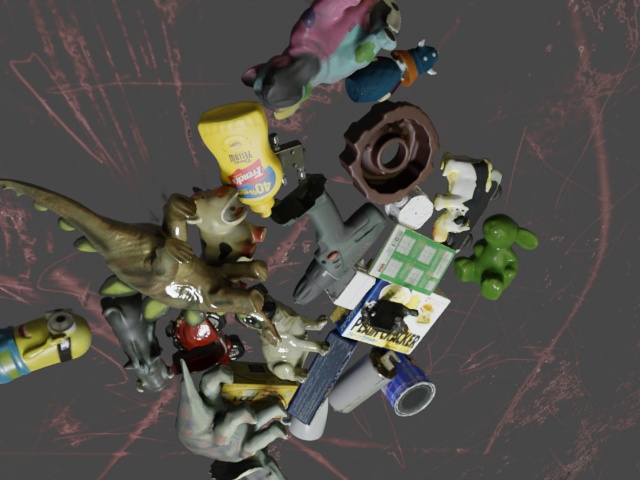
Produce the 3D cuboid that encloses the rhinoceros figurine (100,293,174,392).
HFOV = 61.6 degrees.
[{"bbox_3d":[-0.296,0.166,0.889,0.073,0.112,0.190,-22,121,-15],"label":"rhinoceros figurine"}]

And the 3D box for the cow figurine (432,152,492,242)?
[{"bbox_3d":[0.262,-0.073,1.002,0.098,0.068,0.167,7,111,4],"label":"cow figurine"}]

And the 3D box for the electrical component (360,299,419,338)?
[{"bbox_3d":[0.128,0.150,1.021,0.045,0.102,0.078,42,71,-43],"label":"electrical component"}]

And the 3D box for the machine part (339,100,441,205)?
[{"bbox_3d":[0.119,-0.151,0.921,0.179,0.056,0.179,-13,126,-19],"label":"machine part"}]

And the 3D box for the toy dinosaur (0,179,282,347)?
[{"bbox_3d":[-0.240,0.031,0.775,0.198,0.105,0.471,-32,119,34],"label":"toy dinosaur"}]

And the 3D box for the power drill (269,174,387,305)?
[{"bbox_3d":[-0.002,-0.003,0.945,0.232,0.086,0.207,-41,127,2],"label":"power drill"}]

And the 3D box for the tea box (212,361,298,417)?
[{"bbox_3d":[-0.143,0.303,1.090,0.169,0.068,0.098,14,116,-35],"label":"tea box"}]

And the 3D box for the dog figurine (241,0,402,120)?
[{"bbox_3d":[-0.005,-0.265,0.750,0.219,0.191,0.108,-29,118,32],"label":"dog figurine"}]

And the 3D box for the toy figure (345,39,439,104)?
[{"bbox_3d":[0.114,-0.264,0.839,0.154,0.058,0.064,-28,136,-14],"label":"toy figure"}]

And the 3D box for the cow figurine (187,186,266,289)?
[{"bbox_3d":[-0.156,-0.006,0.851,0.127,0.085,0.194,18,134,3],"label":"cow figurine"}]

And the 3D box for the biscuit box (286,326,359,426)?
[{"bbox_3d":[0.007,0.281,1.123,0.202,0.063,0.059,-61,169,7],"label":"biscuit box"}]

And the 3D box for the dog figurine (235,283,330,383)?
[{"bbox_3d":[-0.099,0.180,1.024,0.190,0.121,0.172,28,107,-21],"label":"dog figurine"}]

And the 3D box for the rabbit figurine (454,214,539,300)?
[{"bbox_3d":[0.383,0.018,1.131,0.159,0.121,0.170,-20,132,-22],"label":"rabbit figurine"}]

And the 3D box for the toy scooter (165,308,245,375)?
[{"bbox_3d":[-0.221,0.182,0.964,0.135,0.075,0.183,-26,135,-8],"label":"toy scooter"}]

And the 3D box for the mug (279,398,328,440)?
[{"bbox_3d":[-0.032,0.375,1.200,0.109,0.081,0.107,13,106,-15],"label":"mug"}]

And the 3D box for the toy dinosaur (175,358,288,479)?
[{"bbox_3d":[-0.184,0.348,0.987,0.192,0.131,0.404,-38,125,4],"label":"toy dinosaur"}]

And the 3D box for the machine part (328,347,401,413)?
[{"bbox_3d":[0.090,0.308,1.177,0.079,0.079,0.243,12,134,-33],"label":"machine part"}]

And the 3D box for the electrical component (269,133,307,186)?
[{"bbox_3d":[-0.053,-0.133,0.865,0.063,0.021,0.093,-21,128,-13],"label":"electrical component"}]

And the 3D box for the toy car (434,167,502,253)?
[{"bbox_3d":[0.295,-0.056,1.079,0.073,0.056,0.201,6,120,-38],"label":"toy car"}]

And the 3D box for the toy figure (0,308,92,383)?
[{"bbox_3d":[-0.450,0.166,0.830,0.180,0.082,0.089,-25,149,-19],"label":"toy figure"}]
